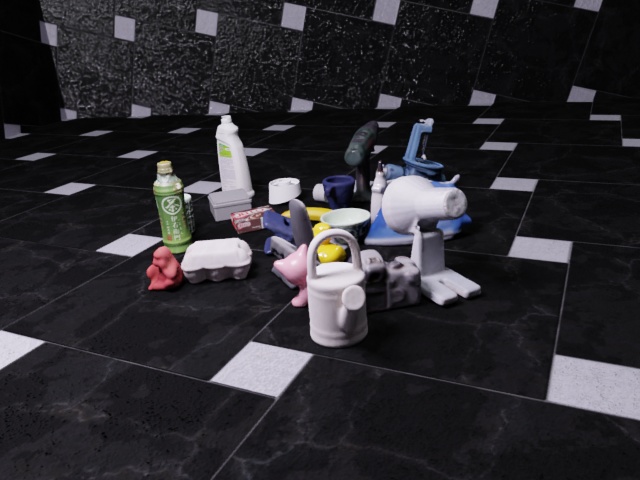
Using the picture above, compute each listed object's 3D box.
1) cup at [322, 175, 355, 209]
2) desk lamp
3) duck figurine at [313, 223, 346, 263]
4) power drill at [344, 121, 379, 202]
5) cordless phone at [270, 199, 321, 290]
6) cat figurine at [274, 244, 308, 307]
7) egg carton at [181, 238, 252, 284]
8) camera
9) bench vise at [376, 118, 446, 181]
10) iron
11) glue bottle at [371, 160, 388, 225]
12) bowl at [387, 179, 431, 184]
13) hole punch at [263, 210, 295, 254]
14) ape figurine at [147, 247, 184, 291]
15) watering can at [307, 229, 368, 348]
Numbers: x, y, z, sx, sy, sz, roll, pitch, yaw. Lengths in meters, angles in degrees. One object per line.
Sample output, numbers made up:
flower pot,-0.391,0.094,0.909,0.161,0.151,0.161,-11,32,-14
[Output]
cup,0.048,-0.119,1.574,0.091,0.095,0.118,7,25,26
desk lamp,0.218,-0.012,1.118,0.118,0.214,0.202,-15,24,-25
duck figurine,0.012,0.005,1.285,0.078,0.086,0.104,-22,28,-38
power drill,0.131,-0.226,1.673,0.075,0.208,0.230,4,23,19
cordless phone,-0.050,-0.006,1.190,0.094,0.185,0.147,-17,25,-29
cat figurine,-0.020,0.068,1.091,0.127,0.118,0.067,6,24,25
egg carton,-0.223,0.044,1.250,0.150,0.069,0.107,-5,22,-3
camera,0.109,0.063,1.103,0.143,0.101,0.136,-7,22,-8
bench vise,0.270,-0.231,1.645,0.208,0.220,0.121,-18,26,-31
iron,0.226,-0.073,1.364,0.258,0.141,0.118,-9,23,-13
glue bottle,0.153,-0.115,1.440,0.037,0.173,0.078,7,25,26
bowl,0.239,-0.111,1.548,0.167,0.075,0.167,-3,22,2
hole punch,-0.086,-0.024,1.366,0.101,0.091,0.108,-5,22,-1
ape figurine,-0.327,0.058,1.205,0.076,0.092,0.077,-19,26,-32
watering can,0.032,0.076,0.958,0.101,0.194,0.172,-20,27,-34
